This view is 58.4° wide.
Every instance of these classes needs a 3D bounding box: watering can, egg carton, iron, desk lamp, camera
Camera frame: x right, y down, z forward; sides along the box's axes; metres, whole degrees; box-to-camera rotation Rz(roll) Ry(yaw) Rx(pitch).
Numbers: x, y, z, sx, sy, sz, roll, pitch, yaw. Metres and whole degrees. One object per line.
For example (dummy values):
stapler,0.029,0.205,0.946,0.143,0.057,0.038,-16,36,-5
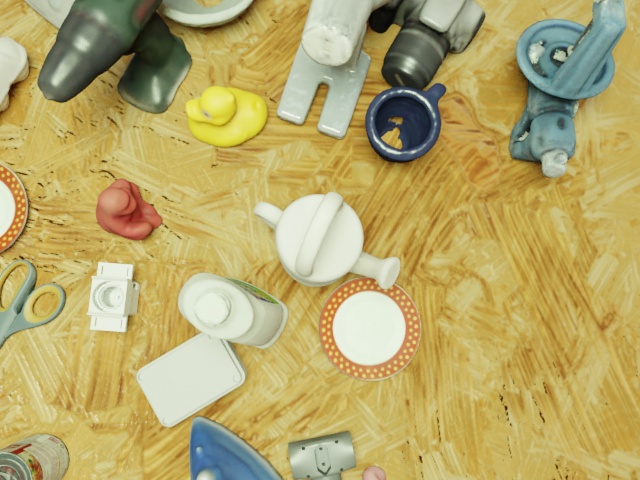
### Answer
watering can,0.007,0.000,0.653,0.173,0.194,0.101,5,83,-1
egg carton,-0.443,-0.198,0.722,0.107,0.069,0.150,27,83,1
iron,-0.088,0.323,0.638,0.118,0.141,0.258,-31,85,-5
desk lamp,0.026,-0.253,0.674,0.118,0.213,0.203,18,83,0
camera,0.123,-0.272,0.737,0.143,0.101,0.137,30,83,2

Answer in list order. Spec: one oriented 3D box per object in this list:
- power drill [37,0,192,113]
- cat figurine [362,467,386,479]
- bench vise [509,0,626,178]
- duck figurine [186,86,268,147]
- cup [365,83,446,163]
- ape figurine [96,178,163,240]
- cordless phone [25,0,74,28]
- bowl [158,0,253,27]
power drill,-0.219,-0.229,0.664,0.075,0.208,0.230,25,83,1
cat figurine,0.098,0.329,0.657,0.128,0.117,0.067,29,83,2
bench vise,0.305,-0.187,0.675,0.121,0.219,0.207,-10,84,-3
duck figurine,-0.120,-0.165,0.722,0.104,0.086,0.077,-9,84,-3
cup,0.107,-0.144,0.724,0.091,0.095,0.118,45,84,3
ape figurine,-0.242,-0.040,0.700,0.076,0.092,0.078,-5,83,-3
cordless phone,-0.342,-0.347,0.685,0.147,0.185,0.094,38,83,3
bowl,-0.152,-0.346,0.748,0.167,0.074,0.167,0,83,-2
